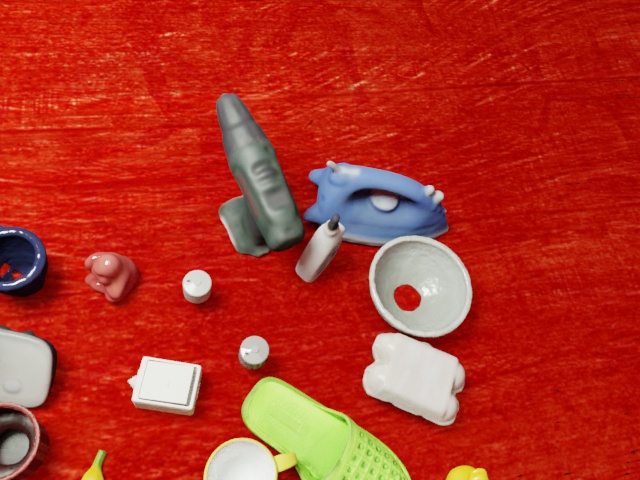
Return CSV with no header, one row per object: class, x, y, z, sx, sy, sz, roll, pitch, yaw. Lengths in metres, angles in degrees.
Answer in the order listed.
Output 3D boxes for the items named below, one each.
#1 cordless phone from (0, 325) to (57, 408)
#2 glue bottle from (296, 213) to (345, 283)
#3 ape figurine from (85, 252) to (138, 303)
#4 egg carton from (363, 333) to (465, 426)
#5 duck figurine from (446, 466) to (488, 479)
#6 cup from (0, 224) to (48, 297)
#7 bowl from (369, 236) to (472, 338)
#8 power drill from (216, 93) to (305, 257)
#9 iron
cordless phone,-0.408,0.139,0.695,0.147,0.185,0.094,9,64,-8
glue bottle,0.008,0.003,0.857,0.037,0.173,0.078,39,64,7
ape figurine,-0.299,0.045,0.815,0.076,0.092,0.077,-14,69,-18
egg carton,0.140,0.205,0.851,0.150,0.069,0.107,22,63,-1
duck figurine,0.219,0.364,0.785,0.077,0.086,0.104,-1,66,-13
cup,-0.425,0.031,0.793,0.092,0.095,0.117,-29,75,-23
bowl,0.150,0.082,0.908,0.167,0.074,0.167,5,65,-10
power drill,-0.101,-0.071,0.848,0.076,0.208,0.229,-23,72,-21
iron,0.110,-0.068,0.931,0.258,0.141,0.118,9,64,-8
